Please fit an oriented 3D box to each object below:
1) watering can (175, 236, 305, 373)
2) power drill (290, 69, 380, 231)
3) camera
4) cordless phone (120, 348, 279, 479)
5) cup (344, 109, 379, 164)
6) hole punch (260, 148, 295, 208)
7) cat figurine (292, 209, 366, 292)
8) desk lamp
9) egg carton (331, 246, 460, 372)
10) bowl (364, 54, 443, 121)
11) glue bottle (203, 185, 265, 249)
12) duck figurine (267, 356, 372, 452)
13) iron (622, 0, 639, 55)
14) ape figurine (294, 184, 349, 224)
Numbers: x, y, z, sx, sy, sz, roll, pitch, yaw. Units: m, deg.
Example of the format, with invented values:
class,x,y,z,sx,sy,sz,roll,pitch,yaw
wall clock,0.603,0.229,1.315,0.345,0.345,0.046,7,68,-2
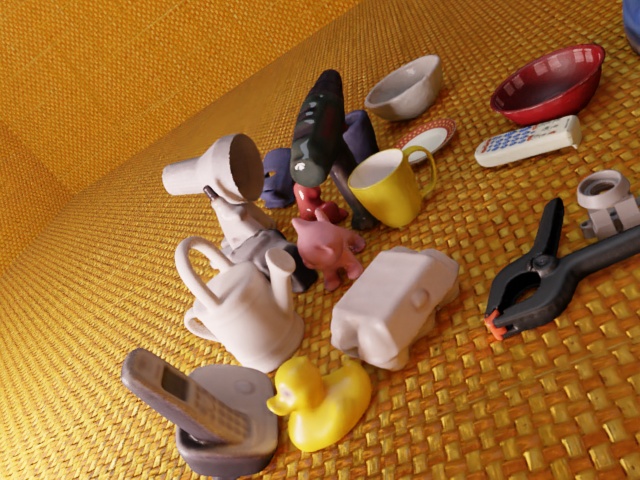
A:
class,x,y,z,sx,sy,sz,roll,pitch,yaw
watering can,-0.106,0.068,0.732,0.173,0.194,0.100,-37,25,1
power drill,0.035,-0.129,0.873,0.075,0.209,0.230,-20,30,32
camera,-0.100,0.055,0.859,0.137,0.101,0.142,-48,27,-23
cordless phone,-0.129,0.160,0.614,0.094,0.185,0.147,-35,25,5
cup,0.057,-0.172,1.056,0.117,0.095,0.092,-22,29,29
hole punch,-0.086,-0.126,1.169,0.108,0.091,0.101,-1,43,52
cat figurine,0.007,0.003,0.789,0.067,0.118,0.128,-28,26,19
desk lamp,-0.171,-0.072,1.040,0.202,0.214,0.118,-21,29,31
egg carton,0.083,0.071,0.628,0.150,0.069,0.107,-48,27,-23
bowl,0.174,-0.284,1.120,0.167,0.075,0.167,-30,26,16
glue bottle,-0.137,-0.025,0.961,0.078,0.173,0.037,-17,32,37
duck figurine,-0.005,0.153,0.582,0.104,0.086,0.077,-39,25,-3
iron,0.461,-0.353,0.780,0.118,0.142,0.258,-17,31,37
ape figurine,-0.009,-0.062,0.954,0.076,0.092,0.077,-33,25,9
